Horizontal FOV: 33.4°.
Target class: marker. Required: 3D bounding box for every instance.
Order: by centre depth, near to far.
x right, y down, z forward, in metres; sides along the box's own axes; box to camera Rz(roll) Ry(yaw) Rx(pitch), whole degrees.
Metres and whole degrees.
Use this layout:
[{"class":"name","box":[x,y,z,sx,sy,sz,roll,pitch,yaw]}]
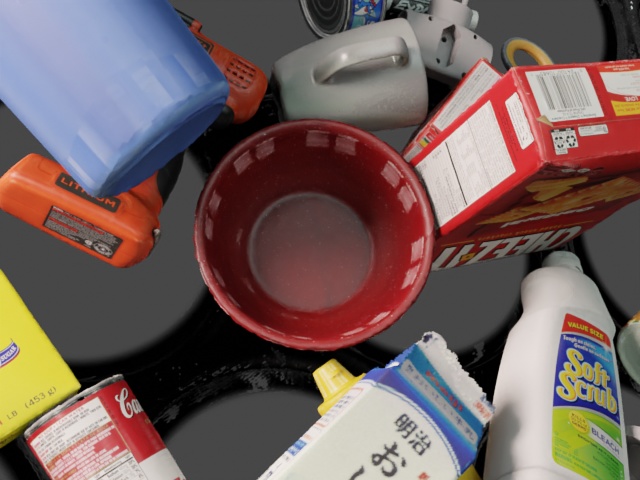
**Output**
[{"class":"marker","box":[0.074,-0.195,0.887,0.121,0.020,0.020,10,64,-19]}]

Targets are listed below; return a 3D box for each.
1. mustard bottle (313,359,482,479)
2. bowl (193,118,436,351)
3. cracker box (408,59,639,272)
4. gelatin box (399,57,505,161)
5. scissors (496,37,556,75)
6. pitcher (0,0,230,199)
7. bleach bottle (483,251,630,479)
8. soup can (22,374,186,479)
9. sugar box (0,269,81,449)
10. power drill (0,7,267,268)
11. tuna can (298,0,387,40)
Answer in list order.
[{"class":"mustard bottle","box":[0.059,0.160,0.700,0.096,0.058,0.191,-34,83,-26]},{"class":"bowl","box":[-0.005,0.001,0.731,0.162,0.055,0.162,1,74,-4]},{"class":"cracker box","box":[0.154,-0.046,0.740,0.164,0.214,0.072,-8,73,-25]},{"class":"gelatin box","box":[0.098,-0.090,0.818,0.030,0.073,0.089,39,59,-2]},{"class":"scissors","box":[0.221,-0.108,0.911,0.201,0.016,0.096,22,61,-13]},{"class":"pitcher","box":[-0.159,-0.154,0.637,0.243,0.149,0.144,50,40,0]},{"class":"bleach bottle","box":[0.163,0.098,0.742,0.102,0.068,0.250,33,40,-18]},{"class":"soup can","box":[-0.120,0.140,0.629,0.068,0.069,0.102,-29,81,-30]},{"class":"sugar box","box":[-0.231,0.045,0.638,0.093,0.048,0.176,-33,84,-31]},{"class":"power drill","box":[-0.144,-0.089,0.726,0.184,0.057,0.187,27,60,-9]},{"class":"tuna can","box":[0.015,-0.195,0.823,0.033,0.086,0.086,-16,75,-26]}]
